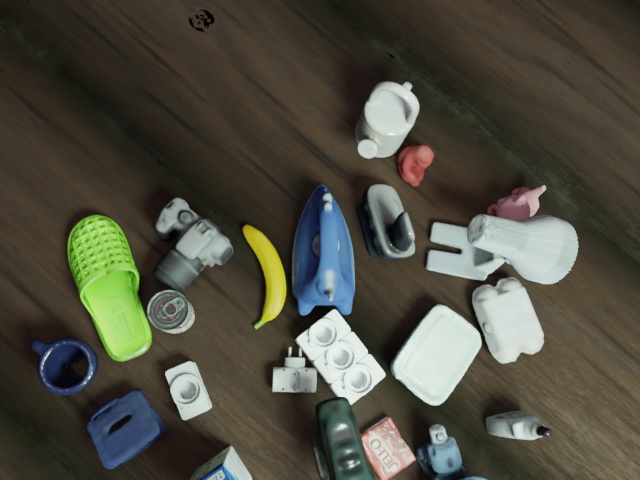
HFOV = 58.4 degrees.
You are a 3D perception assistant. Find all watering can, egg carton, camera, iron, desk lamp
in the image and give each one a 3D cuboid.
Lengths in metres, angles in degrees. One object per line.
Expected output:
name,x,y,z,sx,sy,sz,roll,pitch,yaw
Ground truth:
watering can,0.128,-0.228,1.075,0.101,0.194,0.173,10,77,-4
egg carton,0.351,0.151,1.079,0.107,0.069,0.150,-19,80,-10
camera,-0.248,0.015,1.028,0.143,0.100,0.137,39,76,3
iron,0.010,0.004,1.037,0.118,0.141,0.258,-1,78,-6
desk lamp,0.320,0.013,1.032,0.203,0.213,0.118,10,77,-4

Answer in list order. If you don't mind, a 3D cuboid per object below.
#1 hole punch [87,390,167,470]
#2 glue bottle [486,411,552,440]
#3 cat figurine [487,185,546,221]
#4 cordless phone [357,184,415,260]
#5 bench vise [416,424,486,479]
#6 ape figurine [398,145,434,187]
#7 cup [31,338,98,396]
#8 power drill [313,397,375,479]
hole punch,-0.328,0.314,0.957,0.109,0.091,0.101,-35,83,-12
glue bottle,0.352,0.324,0.987,0.078,0.173,0.037,-7,78,-7
cat figurine,0.383,-0.064,1.106,0.128,0.117,0.067,-35,83,-12
cordless phone,0.134,-0.044,1.039,0.094,0.185,0.147,-17,80,-9
bench vise,0.224,0.416,0.929,0.121,0.219,0.207,-37,83,-12
ape figurine,0.192,-0.156,1.118,0.078,0.092,0.076,-28,82,-11
cup,-0.426,0.207,0.968,0.117,0.095,0.092,32,76,2
power drill,0.042,0.369,0.925,0.075,0.208,0.229,-14,79,-9
